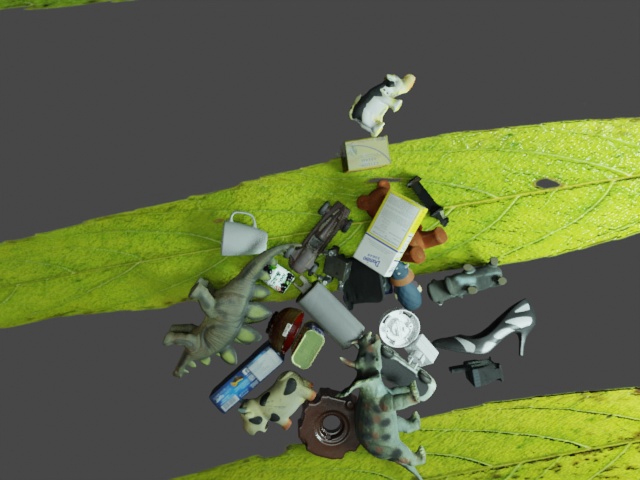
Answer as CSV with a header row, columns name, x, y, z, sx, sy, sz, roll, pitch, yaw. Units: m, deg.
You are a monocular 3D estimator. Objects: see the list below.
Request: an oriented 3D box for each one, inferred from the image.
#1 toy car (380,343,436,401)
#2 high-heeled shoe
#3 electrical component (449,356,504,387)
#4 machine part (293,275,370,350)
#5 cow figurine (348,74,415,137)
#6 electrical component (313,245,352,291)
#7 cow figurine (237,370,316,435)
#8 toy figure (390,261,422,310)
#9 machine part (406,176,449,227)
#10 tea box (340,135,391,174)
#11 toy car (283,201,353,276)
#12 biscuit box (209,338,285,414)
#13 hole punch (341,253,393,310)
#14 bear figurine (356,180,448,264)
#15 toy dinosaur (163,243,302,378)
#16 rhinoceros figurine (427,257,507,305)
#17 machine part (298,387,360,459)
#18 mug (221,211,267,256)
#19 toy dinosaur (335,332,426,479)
name,x,y,z,sx,sy,sz,roll,pitch,yaw
toy car,0.195,0.327,1.337,0.202,0.056,0.073,34,101,-3
high-heeled shoe,0.405,0.209,1.327,0.249,0.086,0.145,3,79,4
electrical component,0.385,0.329,1.332,0.119,0.075,0.047,-12,94,-5
machine part,0.025,0.181,1.306,0.079,0.079,0.243,-43,97,3
cow figurine,0.146,-0.335,1.268,0.098,0.068,0.167,37,92,1
electrical component,0.030,0.066,1.276,0.078,0.045,0.102,31,119,27
cow figurine,-0.118,0.401,1.321,0.127,0.085,0.195,41,96,-11
toy figure,0.200,0.103,1.291,0.064,0.058,0.154,-34,122,-12
machine part,0.263,-0.091,1.294,0.039,0.084,0.139,-39,87,25
tea box,0.100,-0.192,1.226,0.098,0.169,0.068,-9,96,1
toy car,-0.003,-0.004,1.302,0.089,0.053,0.202,40,94,-2
biscuit box,-0.179,0.334,1.323,0.202,0.063,0.059,-41,96,3
hole punch,0.113,0.091,1.305,0.116,0.092,0.142,-6,99,30
bear figurine,0.188,-0.048,1.269,0.120,0.132,0.195,-34,101,-25
toy dinosaur,-0.222,0.167,1.274,0.198,0.105,0.471,30,109,-11
rhinoceros figurine,0.352,0.099,1.295,0.190,0.112,0.073,-16,79,-7
machine part,0.029,0.459,1.344,0.179,0.056,0.179,0,96,-1
mug,-0.180,-0.012,1.287,0.107,0.081,0.109,8,88,-14
toy dinosaur,0.144,0.428,1.269,0.192,0.131,0.404,-6,106,8
